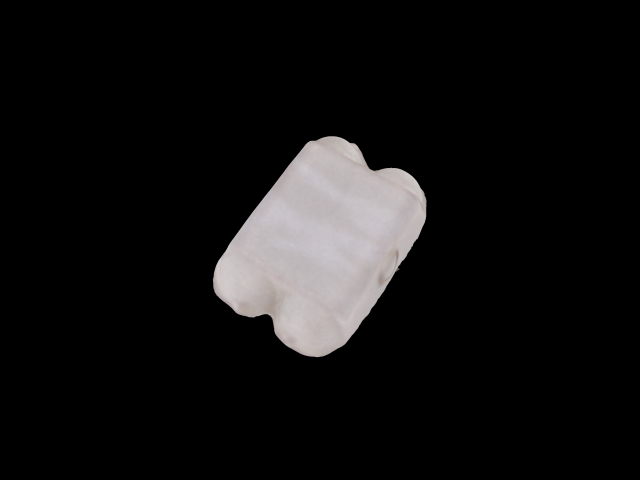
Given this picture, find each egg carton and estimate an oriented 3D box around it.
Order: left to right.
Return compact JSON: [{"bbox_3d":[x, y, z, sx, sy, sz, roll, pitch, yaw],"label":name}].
[{"bbox_3d":[0.004,0.001,0.400,0.107,0.069,0.150,30,70,12],"label":"egg carton"}]
